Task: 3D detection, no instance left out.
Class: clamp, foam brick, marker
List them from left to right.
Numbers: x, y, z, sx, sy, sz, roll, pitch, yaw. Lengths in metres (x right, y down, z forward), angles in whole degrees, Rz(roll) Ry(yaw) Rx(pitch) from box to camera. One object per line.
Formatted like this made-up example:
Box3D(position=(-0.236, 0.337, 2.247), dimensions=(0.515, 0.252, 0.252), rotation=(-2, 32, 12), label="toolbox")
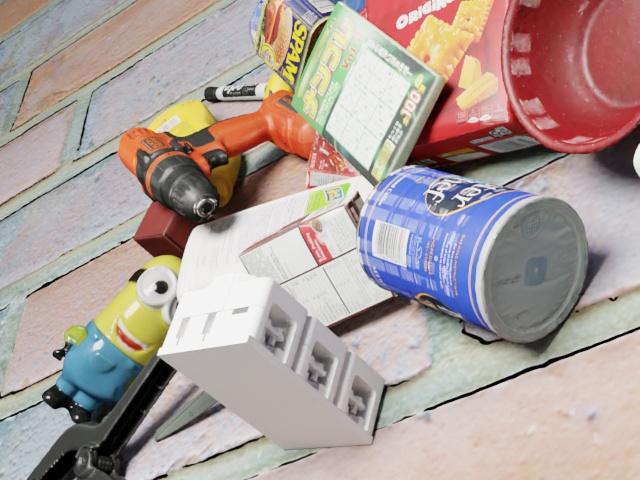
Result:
Box3D(position=(-0.189, 0.204, 0.929), dimensions=(0.210, 0.036, 0.164), rotation=(-33, 46, 28), label="clamp")
Box3D(position=(-0.135, -0.002, 1.056), dimensions=(0.053, 0.078, 0.051), rotation=(-4, 53, 43), label="foam brick")
Box3D(position=(-0.096, -0.171, 1.240), dimensions=(0.121, 0.020, 0.020), rotation=(6, 59, 48), label="marker")

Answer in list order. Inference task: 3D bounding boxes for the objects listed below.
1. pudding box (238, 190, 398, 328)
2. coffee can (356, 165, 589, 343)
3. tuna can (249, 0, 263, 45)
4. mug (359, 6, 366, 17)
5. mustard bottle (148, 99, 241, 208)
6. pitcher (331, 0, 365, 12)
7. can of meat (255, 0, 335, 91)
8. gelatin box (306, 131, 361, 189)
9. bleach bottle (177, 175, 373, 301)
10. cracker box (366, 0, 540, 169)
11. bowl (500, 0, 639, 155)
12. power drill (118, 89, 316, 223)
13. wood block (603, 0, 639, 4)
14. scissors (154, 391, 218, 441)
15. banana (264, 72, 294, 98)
Box3D(position=(0.002, 0.024, 0.878), dimensions=(0.114, 0.090, 0.039), rotation=(-26, 7, 27), label="pudding box")
Box3D(position=(0.108, 0.006, 0.779), dimensions=(0.102, 0.102, 0.141), rotation=(-53, 35, -12), label="coffee can")
Box3D(position=(-0.034, -0.235, 1.184), dimensions=(0.086, 0.086, 0.034), rotation=(-44, 36, 1), label="tuna can")
Box3D(position=(0.047, -0.177, 1.049), dimensions=(0.081, 0.093, 0.117), rotation=(-41, 12, 14), label="mug")
Box3D(position=(-0.135, -0.083, 1.156), dimensions=(0.096, 0.058, 0.192), rotation=(-38, 35, 0), label="mustard bottle")
Box3D(position=(0.084, -0.346, 1.107), dimensions=(0.242, 0.145, 0.149), rotation=(-43, 40, -20), label="pitcher")
Box3D(position=(-0.019, -0.209, 1.094), dimensions=(0.057, 0.102, 0.084), rotation=(-20, 54, -34), label="can of meat")
Box3D(position=(0.029, -0.084, 0.982), dimensions=(0.073, 0.030, 0.089), rotation=(8, 51, 3), label="gelatin box")
Box3D(position=(-0.006, 0.001, 0.938), dimensions=(0.251, 0.068, 0.102), rotation=(-18, 45, 29), label="bleach bottle")
Box3D(position=(0.114, -0.176, 0.905), dimensions=(0.165, 0.071, 0.214), rotation=(-10, 74, 47), label="cracker box")
Box3D(position=(0.204, -0.141, 0.762), dimensions=(0.162, 0.055, 0.162), rotation=(3, 93, 56), label="bowl")
Box3D(position=(-0.085, -0.084, 1.031), dimensions=(0.187, 0.057, 0.185), rotation=(-19, 32, -23), label="power drill")
Box3D(position=(0.312, -0.167, 0.758), dimensions=(0.090, 0.090, 0.206), rotation=(-53, 36, -10), label="wood block")
Box3D(position=(-0.082, 0.102, 0.902), dimensions=(0.202, 0.096, 0.016), rotation=(-22, 2, 27), label="scissors")
Box3D(position=(0.003, -0.198, 1.157), dimensions=(0.198, 0.037, 0.070), rotation=(-46, 64, 3), label="banana")
